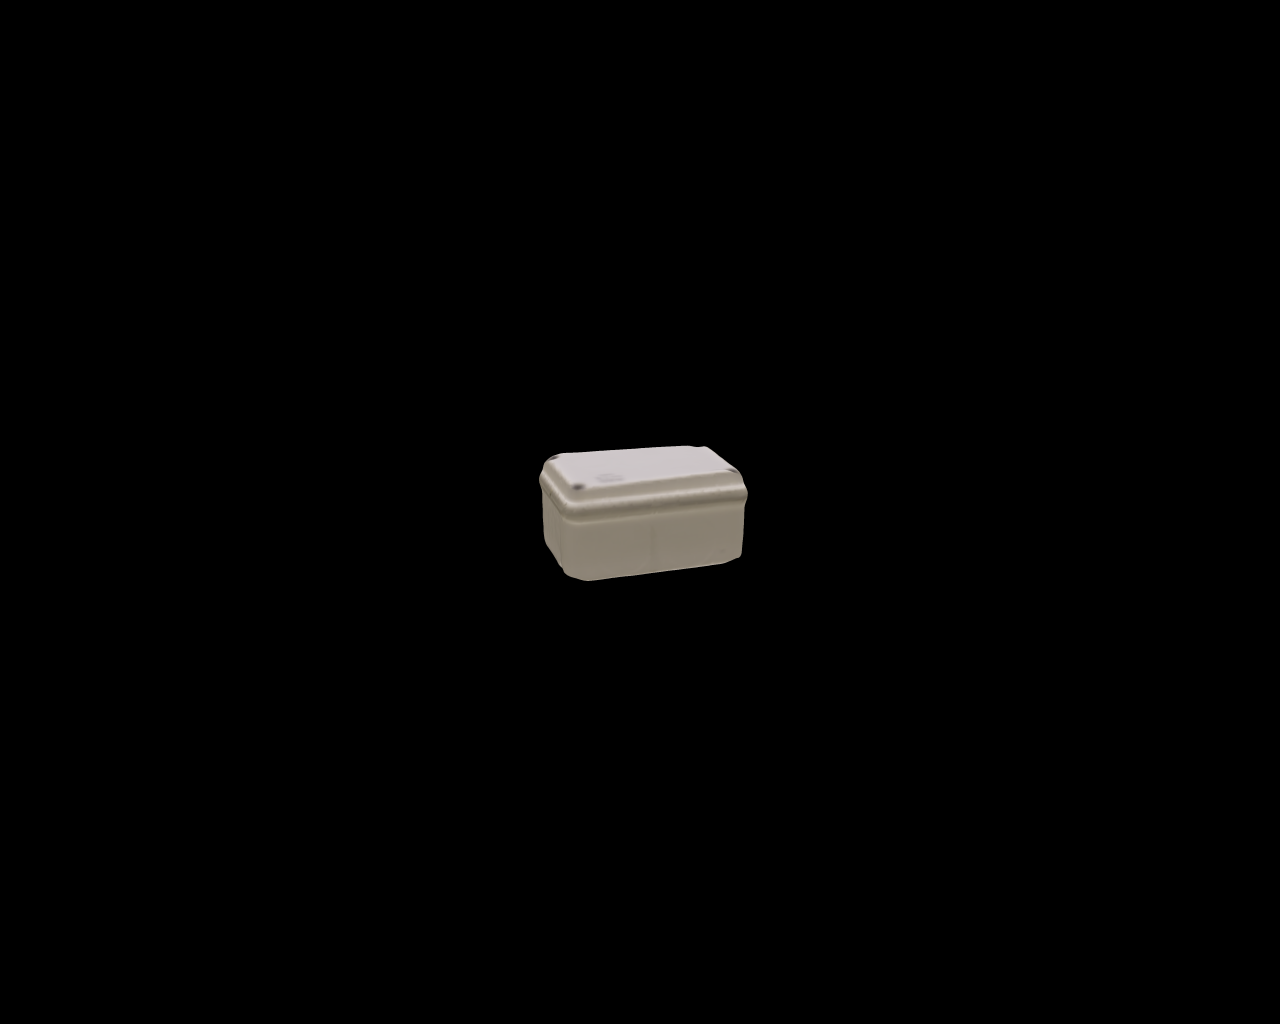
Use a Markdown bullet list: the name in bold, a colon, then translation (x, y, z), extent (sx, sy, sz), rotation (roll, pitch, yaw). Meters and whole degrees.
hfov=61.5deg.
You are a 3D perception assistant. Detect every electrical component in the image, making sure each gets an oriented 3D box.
- **electrical component**: translation (0.001, -0.003, 0.650), extent (0.113, 0.057, 0.078), rotation (-6, 20, -16)
